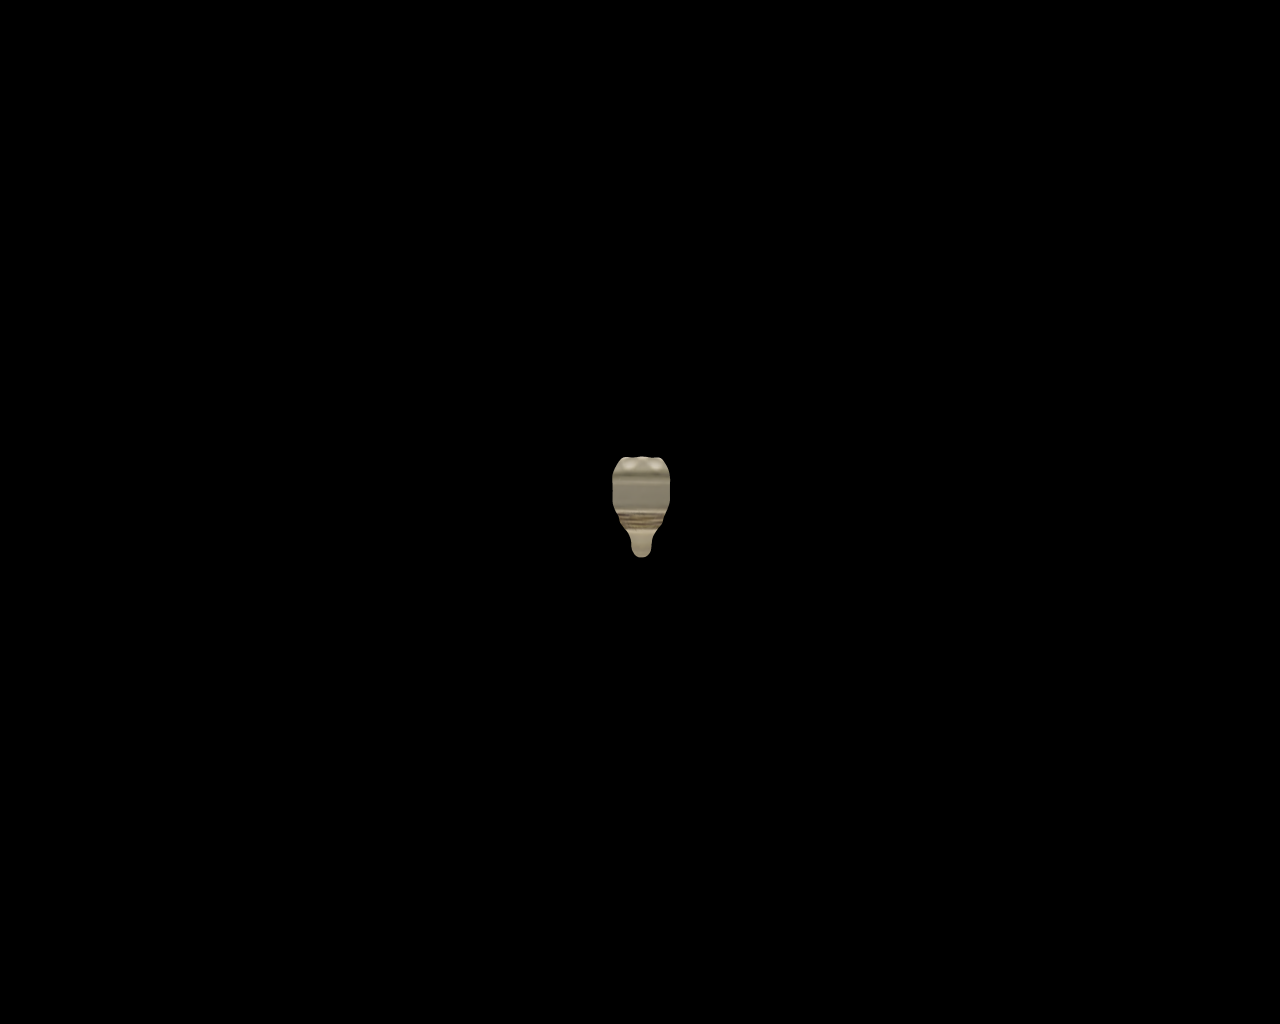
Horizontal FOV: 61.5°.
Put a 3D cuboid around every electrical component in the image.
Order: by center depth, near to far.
[{"bbox_3d":[0.001,-0.003,0.650,0.035,0.061,0.035,0,0,0],"label":"electrical component"}]
